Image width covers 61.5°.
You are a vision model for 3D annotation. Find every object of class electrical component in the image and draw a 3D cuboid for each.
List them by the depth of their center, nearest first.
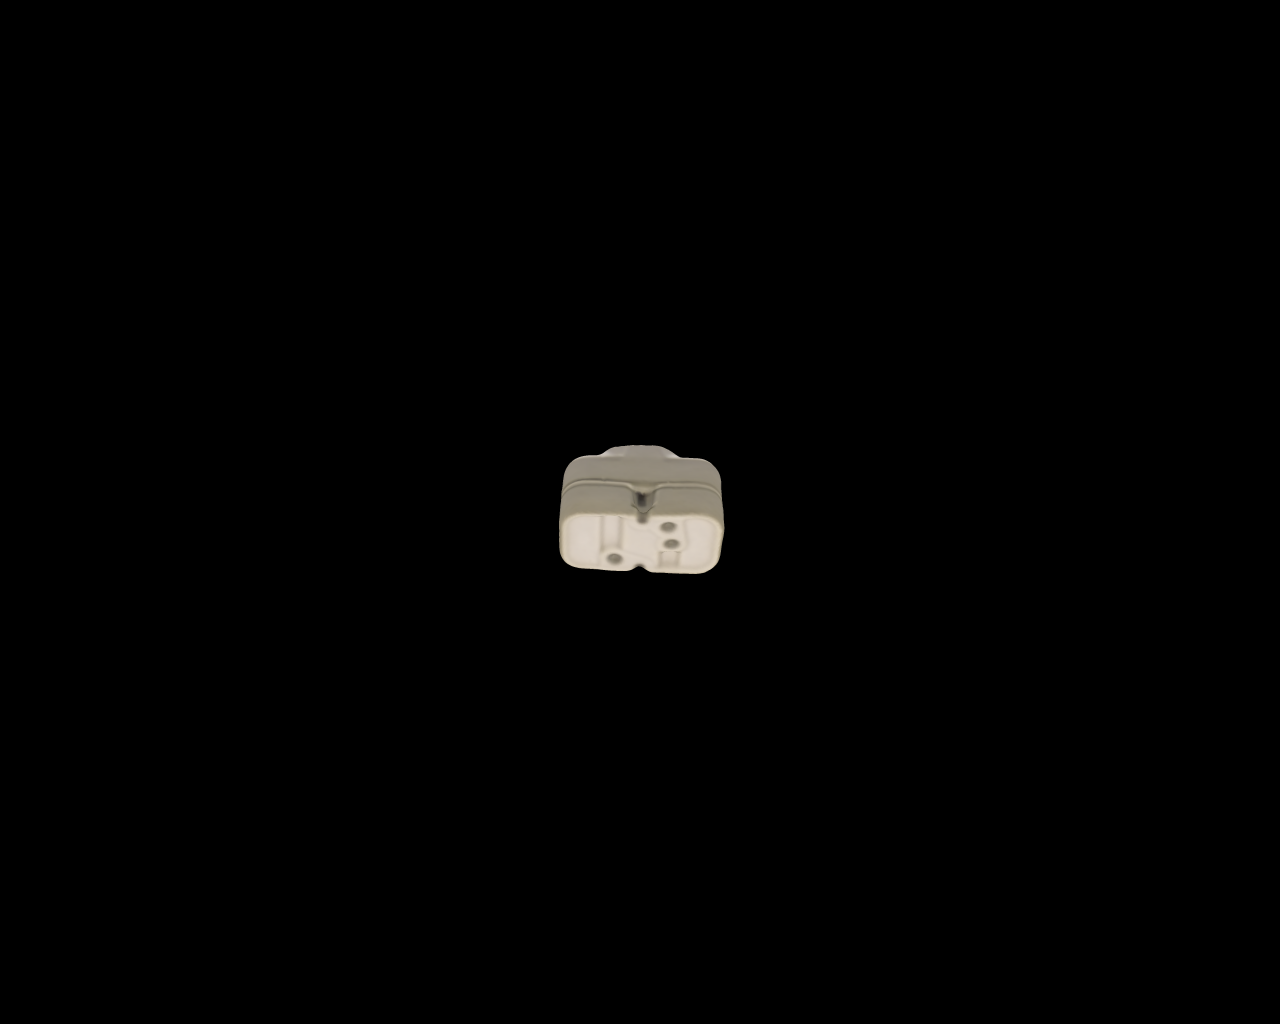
[{"bbox_3d":[0.001,-0.003,0.650,0.095,0.059,0.053,2,-43,-2],"label":"electrical component"}]
